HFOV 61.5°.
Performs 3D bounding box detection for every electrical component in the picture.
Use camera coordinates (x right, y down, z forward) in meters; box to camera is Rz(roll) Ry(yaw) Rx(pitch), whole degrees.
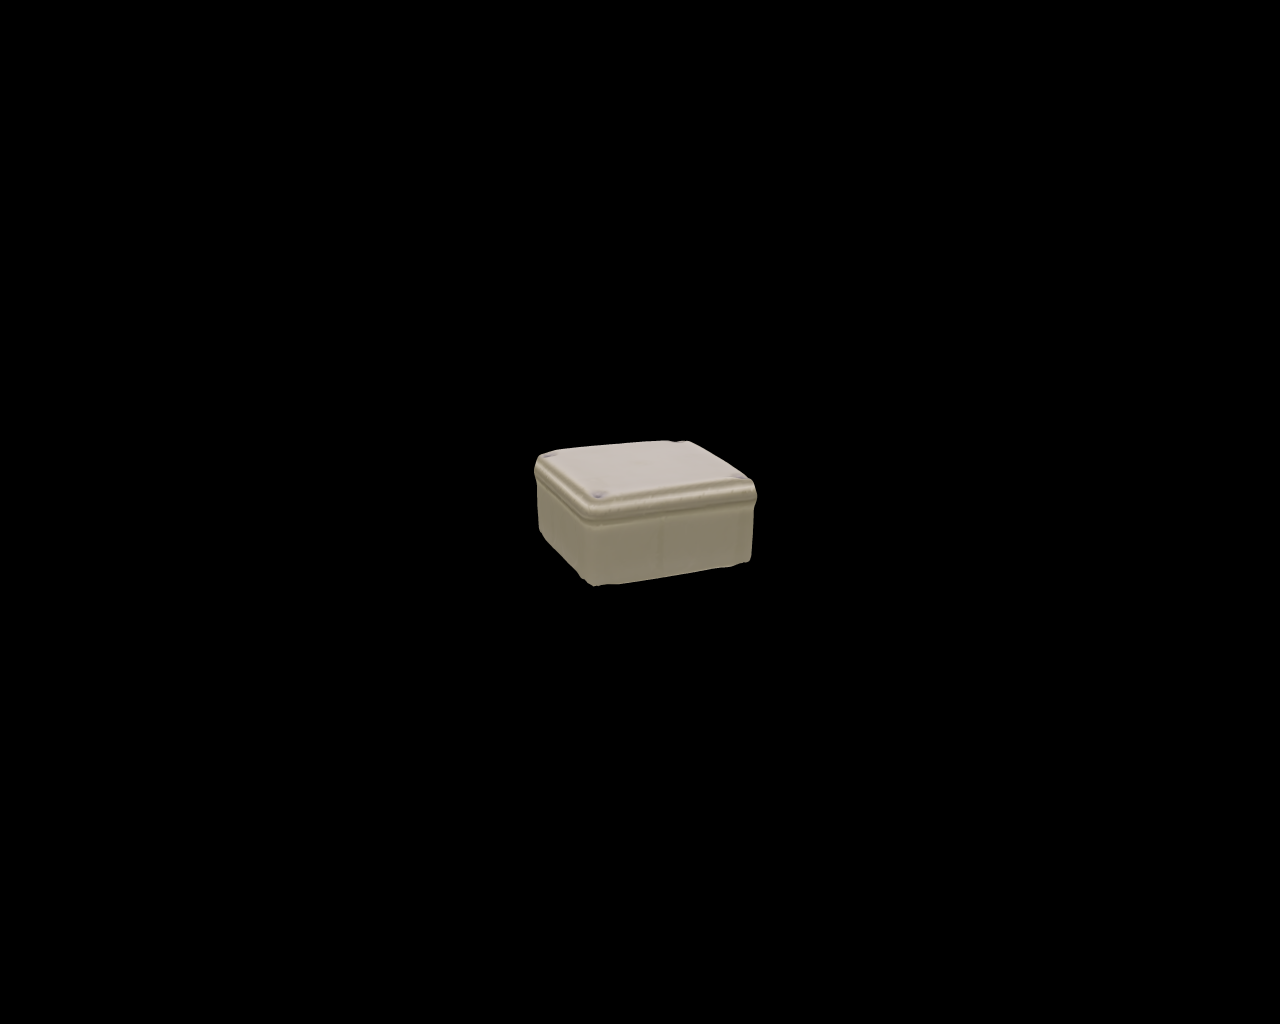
[{"bbox_3d":[0.001,-0.003,0.650,0.109,0.056,0.109,-7,20,-20],"label":"electrical component"}]
